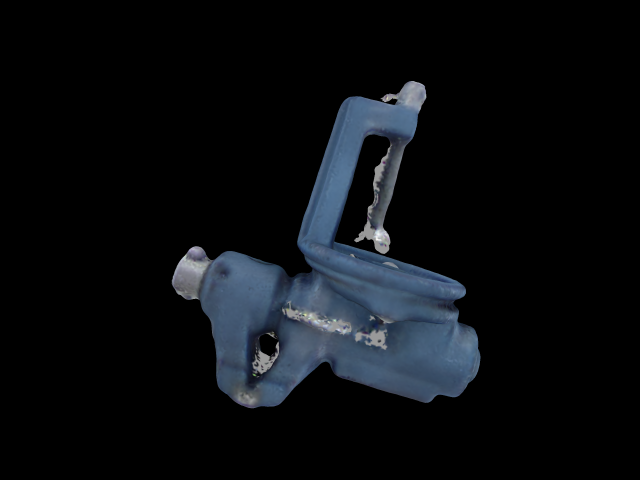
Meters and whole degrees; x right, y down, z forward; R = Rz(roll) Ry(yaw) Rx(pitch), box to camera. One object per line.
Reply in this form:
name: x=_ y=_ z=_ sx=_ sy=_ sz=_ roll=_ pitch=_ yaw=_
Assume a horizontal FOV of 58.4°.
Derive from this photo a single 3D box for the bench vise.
bench vise: x=0.007 y=0.002 z=0.388 sx=0.208 sy=0.220 sz=0.121 roll=-1 pitch=4 yaw=-16
